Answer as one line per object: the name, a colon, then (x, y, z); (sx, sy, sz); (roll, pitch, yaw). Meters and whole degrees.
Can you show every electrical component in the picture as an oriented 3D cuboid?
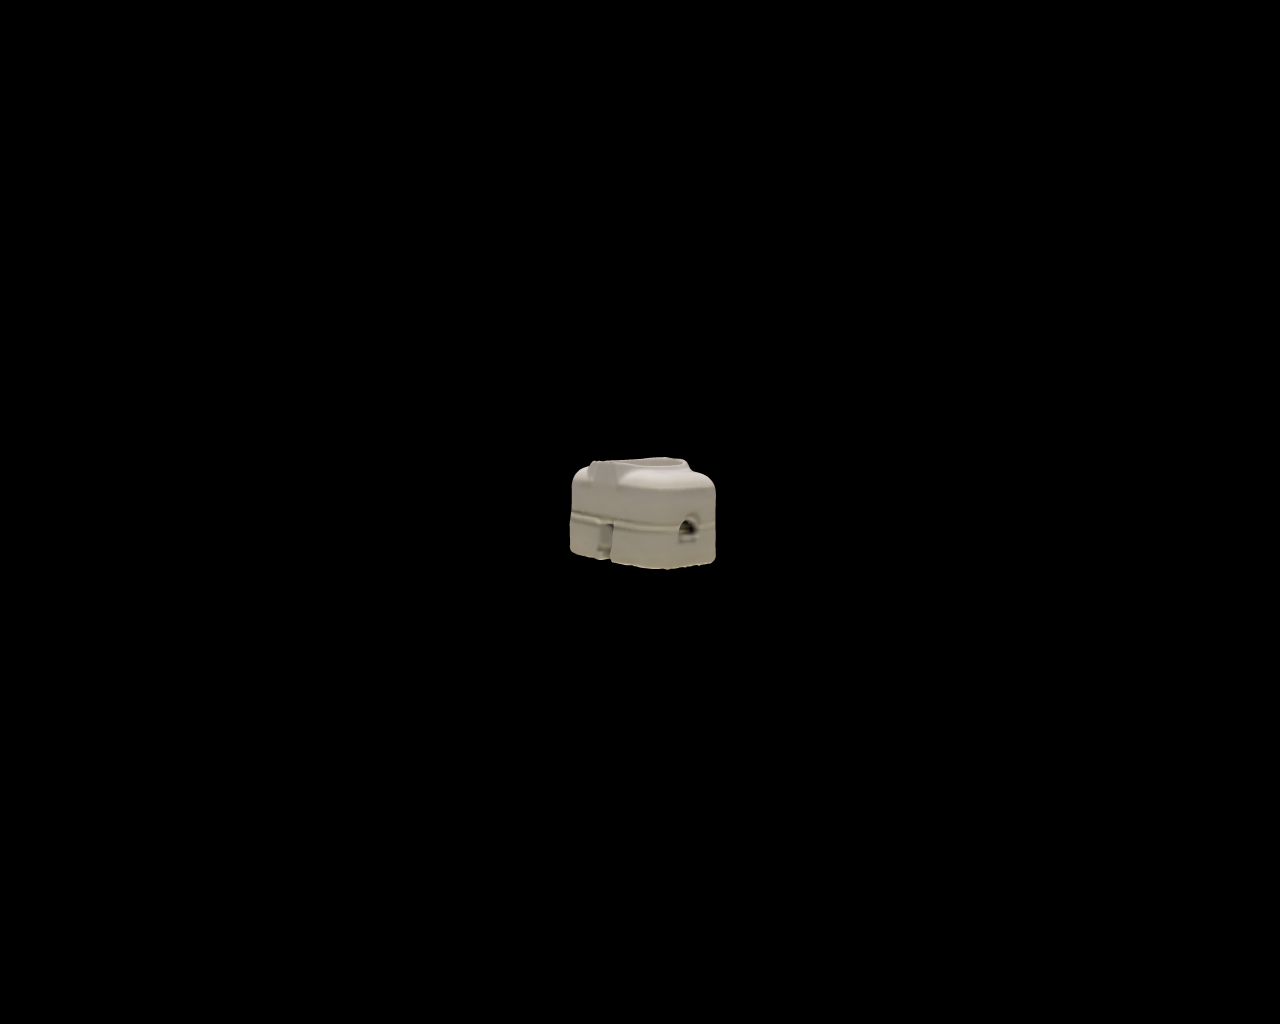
electrical component: (0.001, -0.003, 0.650); (0.054, 0.059, 0.095); (-5, 9, -35)
